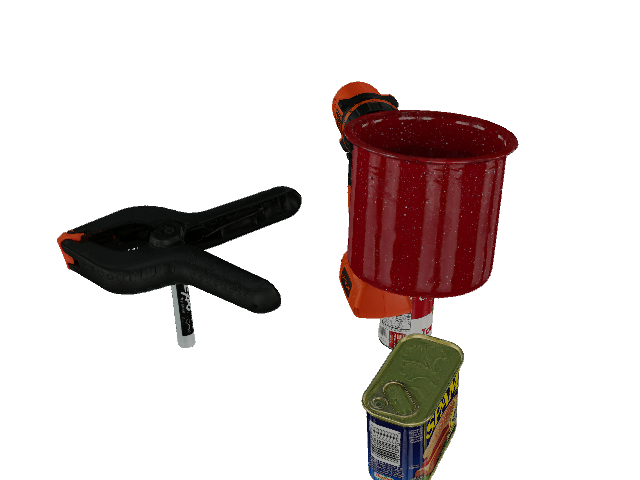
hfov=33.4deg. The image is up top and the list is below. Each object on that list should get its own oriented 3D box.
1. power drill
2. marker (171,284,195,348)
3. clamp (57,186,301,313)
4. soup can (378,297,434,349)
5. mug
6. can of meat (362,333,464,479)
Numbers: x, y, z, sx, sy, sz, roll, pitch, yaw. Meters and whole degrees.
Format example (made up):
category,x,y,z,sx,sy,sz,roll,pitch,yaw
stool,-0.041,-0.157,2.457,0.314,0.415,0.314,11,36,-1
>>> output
category,x,y,z,sx,sy,sz,roll,pitch,yaw
power drill,0.047,-0.032,0.914,0.057,0.188,0.184,-3,21,-4
marker,-0.147,0.058,1.122,0.020,0.121,0.020,-2,27,1
clamp,-0.094,-0.001,0.748,0.171,0.039,0.120,7,35,15
soup can,0.105,0.077,1.306,0.068,0.102,0.068,0,31,0
mug,0.061,-0.024,0.596,0.093,0.081,0.117,9,23,15
can of meat,0.075,0.141,0.863,0.057,0.084,0.102,15,39,23
